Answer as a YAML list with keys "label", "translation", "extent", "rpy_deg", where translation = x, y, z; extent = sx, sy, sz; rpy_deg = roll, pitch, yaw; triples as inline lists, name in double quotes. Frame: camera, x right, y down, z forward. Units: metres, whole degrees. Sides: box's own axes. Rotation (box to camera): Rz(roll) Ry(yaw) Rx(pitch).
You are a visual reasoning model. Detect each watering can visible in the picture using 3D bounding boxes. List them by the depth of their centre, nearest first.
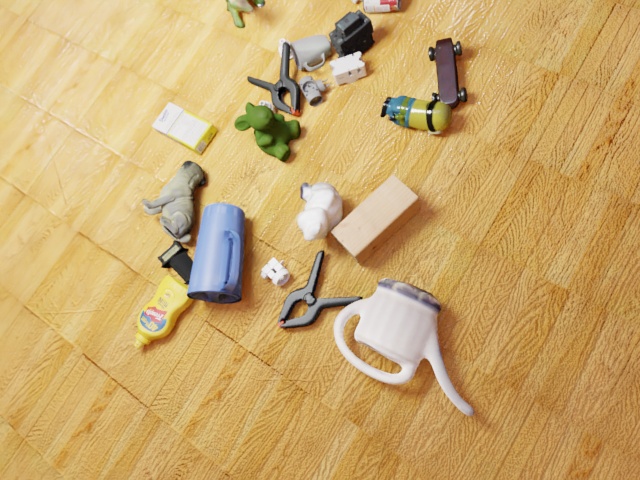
- label: "watering can"
  translation: [0.203, 0.218, 1.135]
  extent: [0.349, 0.102, 0.226]
  rpy_deg: [23, 78, 20]

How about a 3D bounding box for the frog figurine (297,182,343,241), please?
- label: "frog figurine"
  translation: [0.004, -0.063, 1.250]
  extent: [0.122, 0.162, 0.135]
  rpy_deg: [11, 110, -13]

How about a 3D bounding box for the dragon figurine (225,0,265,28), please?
- label: "dragon figurine"
  translation: [-0.285, -0.800, 1.542]
  extent: [0.122, 0.240, 0.416]
  rpy_deg: [-32, 69, 8]
